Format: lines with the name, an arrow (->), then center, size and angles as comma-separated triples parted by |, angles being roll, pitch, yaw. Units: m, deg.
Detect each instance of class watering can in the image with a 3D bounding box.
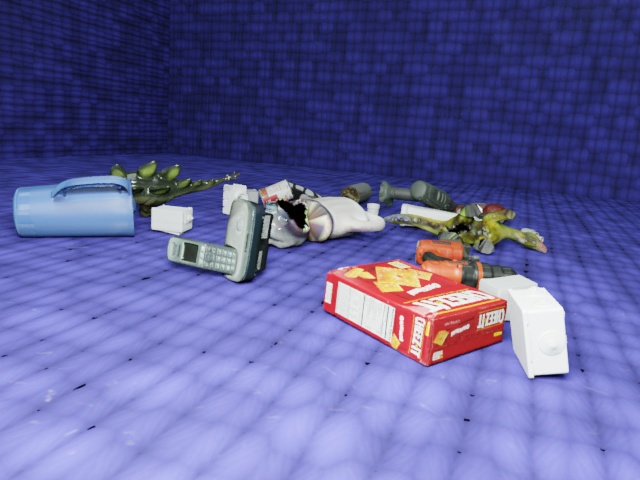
watering can -> 0.004, -0.068, 1.360 | 0.225, 0.103, 0.350 | -7, 19, -45

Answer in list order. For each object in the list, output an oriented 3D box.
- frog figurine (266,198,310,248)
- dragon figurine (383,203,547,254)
frog figurine -> -0.106, -0.024, 1.212 | 0.157, 0.123, 0.139 | -31, 0, 33
dragon figurine -> 0.388, -0.022, 1.372 | 0.411, 0.123, 0.241 | 10, -4, 19
